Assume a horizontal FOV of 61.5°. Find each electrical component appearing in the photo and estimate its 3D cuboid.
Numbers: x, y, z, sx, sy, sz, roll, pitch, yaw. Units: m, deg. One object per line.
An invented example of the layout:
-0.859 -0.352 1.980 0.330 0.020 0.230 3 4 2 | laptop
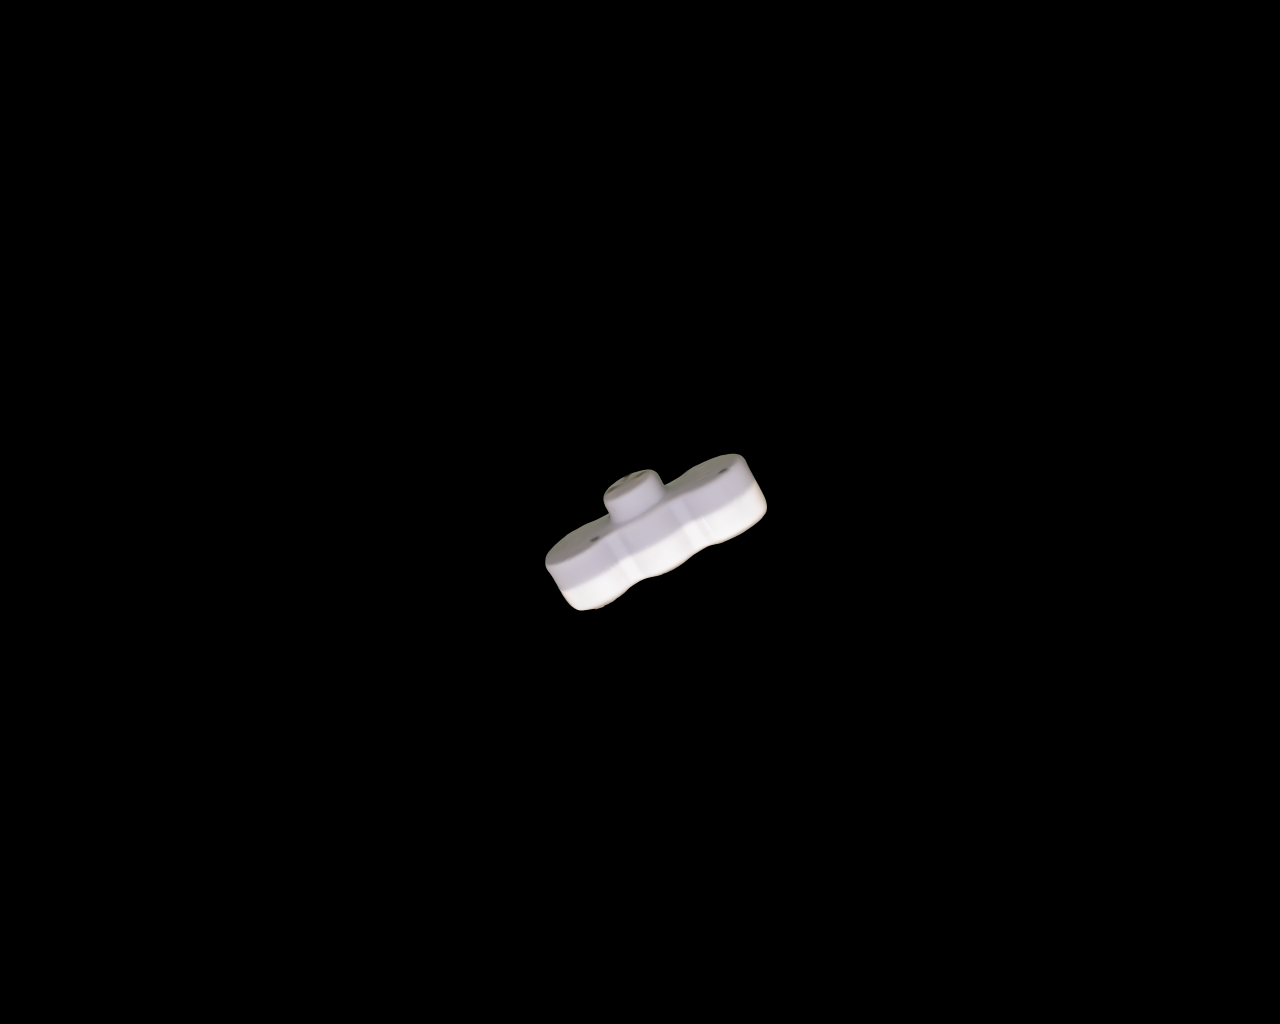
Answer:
0.001 -0.003 0.650 0.138 0.073 0.052 -27 14 7 | electrical component
